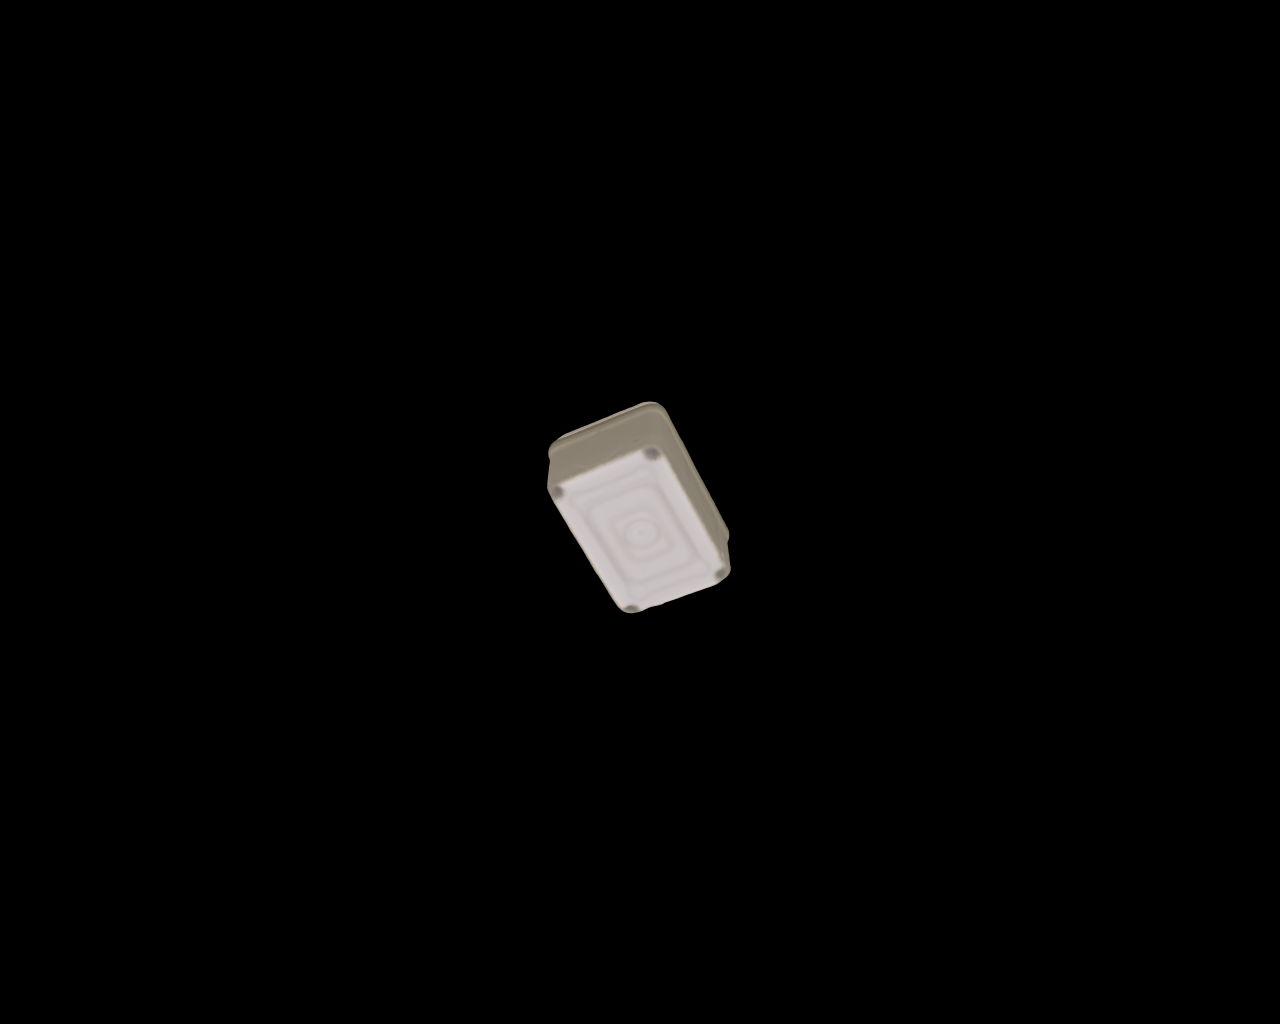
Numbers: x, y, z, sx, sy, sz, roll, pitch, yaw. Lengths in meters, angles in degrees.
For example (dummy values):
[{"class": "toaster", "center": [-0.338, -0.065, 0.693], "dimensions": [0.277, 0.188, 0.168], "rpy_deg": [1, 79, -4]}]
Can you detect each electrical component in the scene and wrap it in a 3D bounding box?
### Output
[{"class": "electrical component", "center": [0.001, -0.003, 0.650], "dimensions": [0.078, 0.113, 0.057], "rpy_deg": [-21, 32, 14]}]
